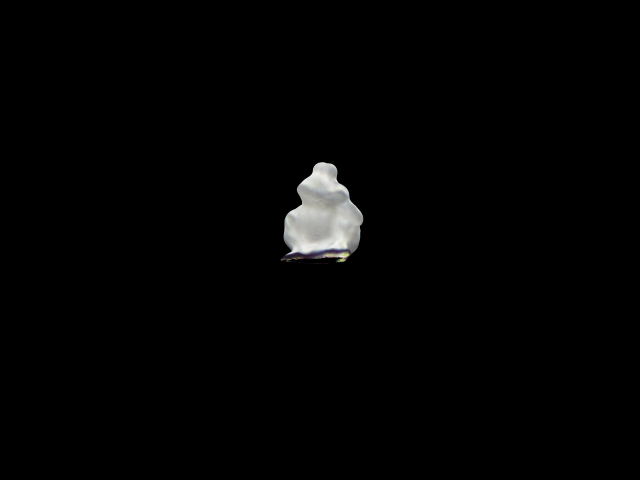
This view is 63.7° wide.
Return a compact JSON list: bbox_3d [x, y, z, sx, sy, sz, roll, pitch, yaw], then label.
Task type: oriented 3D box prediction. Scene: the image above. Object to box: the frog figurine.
[{"bbox_3d":[0.003,-0.043,0.850,0.136,0.161,0.122,-10,-16,38],"label":"frog figurine"}]
